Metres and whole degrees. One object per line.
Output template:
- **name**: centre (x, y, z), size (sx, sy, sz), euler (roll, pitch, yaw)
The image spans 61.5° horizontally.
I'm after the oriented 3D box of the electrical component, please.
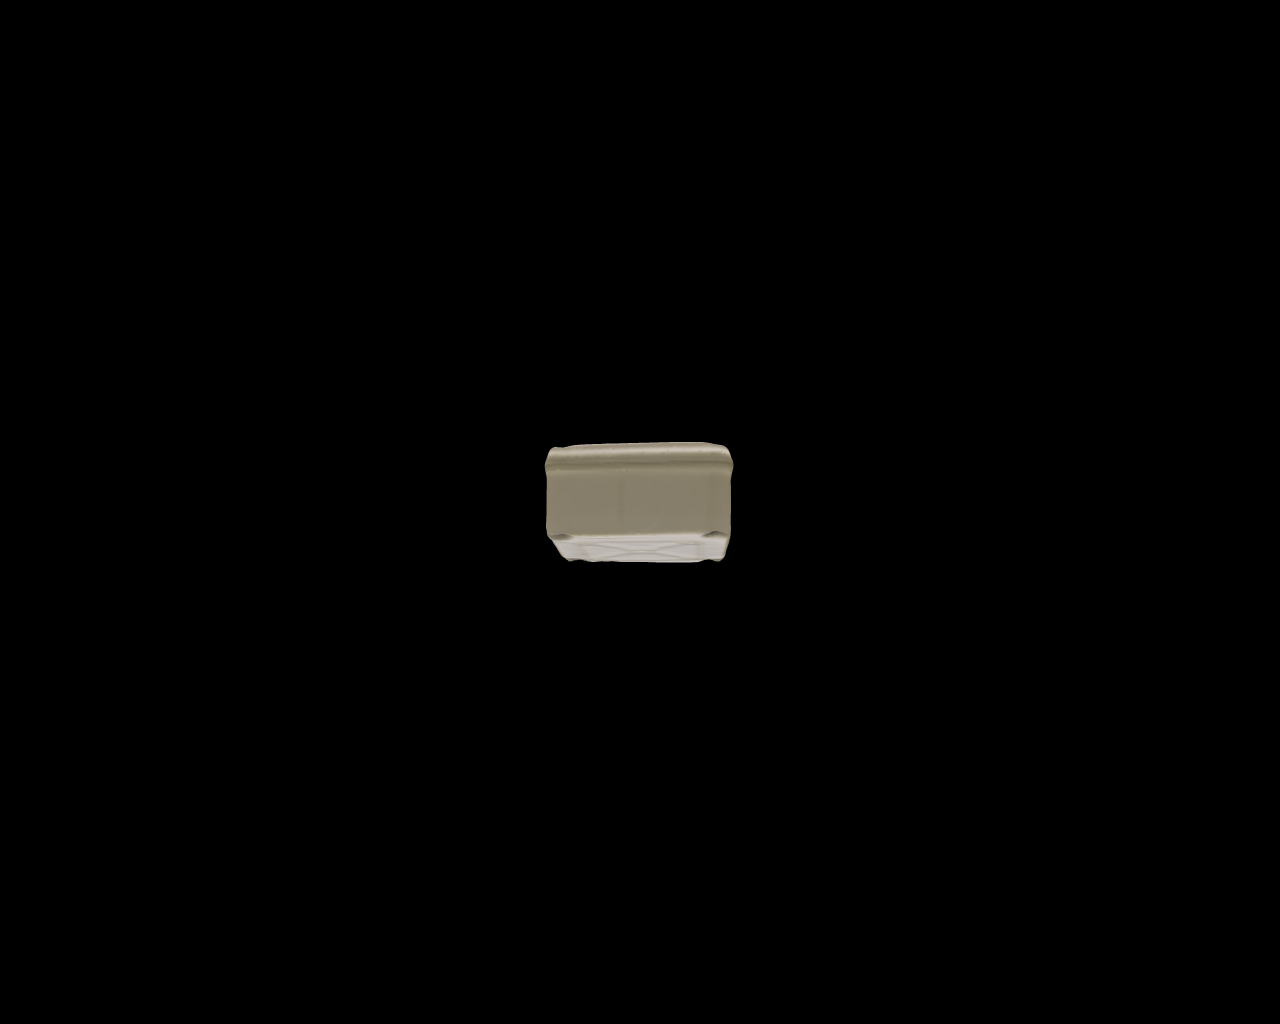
- **electrical component**: centre (0.001, -0.003, 0.650), size (0.109, 0.056, 0.108), euler (0, -11, 2)
